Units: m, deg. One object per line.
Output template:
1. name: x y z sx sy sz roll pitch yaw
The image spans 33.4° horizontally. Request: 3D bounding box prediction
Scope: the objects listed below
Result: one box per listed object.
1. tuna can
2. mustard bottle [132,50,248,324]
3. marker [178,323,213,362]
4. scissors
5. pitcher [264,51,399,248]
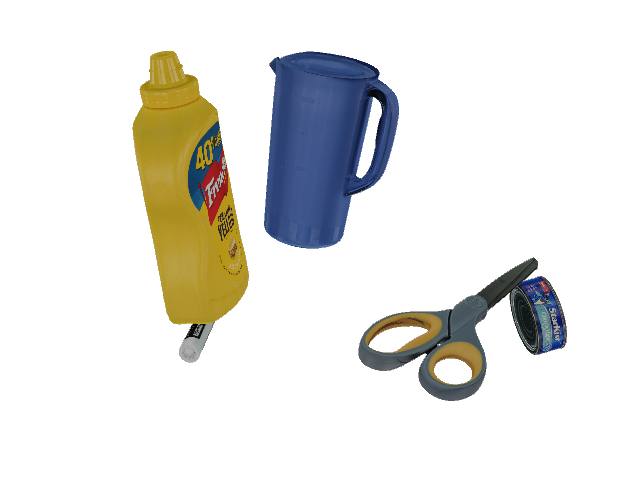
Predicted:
1. tuna can: 0.245 0.085 1.210 0.033 0.086 0.086 -15 2 -7
2. mustard bottle: -0.096 -0.042 0.773 0.058 0.191 0.096 -1 26 16
3. marker: -0.109 0.077 1.000 0.020 0.020 0.121 0 22 8
4. scissors: 0.119 0.063 0.774 0.201 0.016 0.096 -17 41 -32
5. pitcher: 0.002 -0.114 1.383 0.144 0.243 0.149 1 23 -17
